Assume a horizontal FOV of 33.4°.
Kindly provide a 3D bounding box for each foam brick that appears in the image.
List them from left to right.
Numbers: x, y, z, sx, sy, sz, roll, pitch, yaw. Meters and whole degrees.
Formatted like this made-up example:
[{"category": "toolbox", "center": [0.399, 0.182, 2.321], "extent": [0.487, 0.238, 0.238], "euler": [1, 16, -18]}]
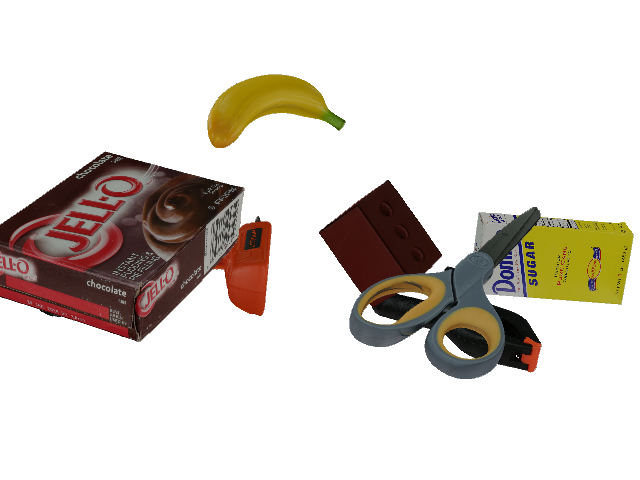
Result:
[{"category": "foam brick", "center": [0.048, 0.003, 0.853], "extent": [0.051, 0.078, 0.052], "euler": [-34, 3, 40]}]

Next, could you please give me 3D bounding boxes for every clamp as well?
[{"category": "clamp", "center": [0.148, 0.073, 1.043], "extent": [0.172, 0.039, 0.120], "euler": [26, 38, 32]}]

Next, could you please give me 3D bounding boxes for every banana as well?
[{"category": "banana", "center": [-0.050, -0.126, 1.005], "extent": [0.070, 0.037, 0.197], "euler": [42, 33, 22]}]

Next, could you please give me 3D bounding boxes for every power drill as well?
[{"category": "power drill", "center": [-0.137, 0.019, 0.897], "extent": [0.187, 0.057, 0.184], "euler": [7, 24, -2]}]

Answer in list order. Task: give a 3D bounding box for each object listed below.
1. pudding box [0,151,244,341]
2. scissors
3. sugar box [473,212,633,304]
[{"category": "pudding box", "center": [-0.104, -0.001, 0.552], "extent": [0.090, 0.039, 0.113], "euler": [16, 31, 17]}, {"category": "scissors", "center": [0.105, 0.029, 0.649], "extent": [0.201, 0.016, 0.096], "euler": [-21, 44, -37]}, {"category": "sugar box", "center": [0.270, 0.021, 1.257], "extent": [0.176, 0.093, 0.048], "euler": [3, 21, -1]}]
